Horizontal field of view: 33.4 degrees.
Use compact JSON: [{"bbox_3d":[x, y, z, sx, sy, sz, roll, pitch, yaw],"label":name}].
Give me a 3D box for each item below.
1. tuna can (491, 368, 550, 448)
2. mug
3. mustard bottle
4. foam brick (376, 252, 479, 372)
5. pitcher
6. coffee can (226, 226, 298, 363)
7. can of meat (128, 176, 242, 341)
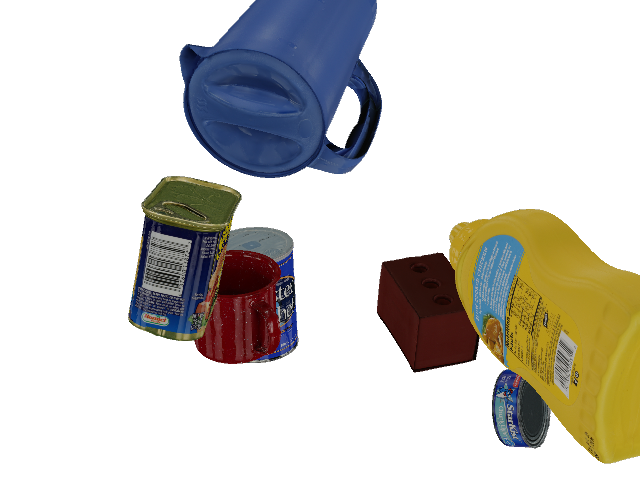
[{"bbox_3d":[0.218,0.182,1.159,0.034,0.086,0.086,-4,-2,34],"label":"tuna can"},{"bbox_3d":[-0.076,0.070,1.033,0.093,0.081,0.117,-22,35,-35],"label":"mug"},{"bbox_3d":[0.128,0.036,0.615,0.058,0.096,0.192,-10,29,-21],"label":"mustard bottle"},{"bbox_3d":[0.081,0.053,0.801,0.053,0.051,0.078,-9,34,-16],"label":"foam brick"},{"bbox_3d":[-0.017,-0.172,1.019,0.145,0.149,0.242,-1,37,23],"label":"pitcher"},{"bbox_3d":[-0.082,0.067,1.336,0.103,0.140,0.103,-2,25,1],"label":"coffee can"},{"bbox_3d":[-0.093,0.011,0.724,0.057,0.084,0.102,13,17,-1],"label":"can of meat"}]
